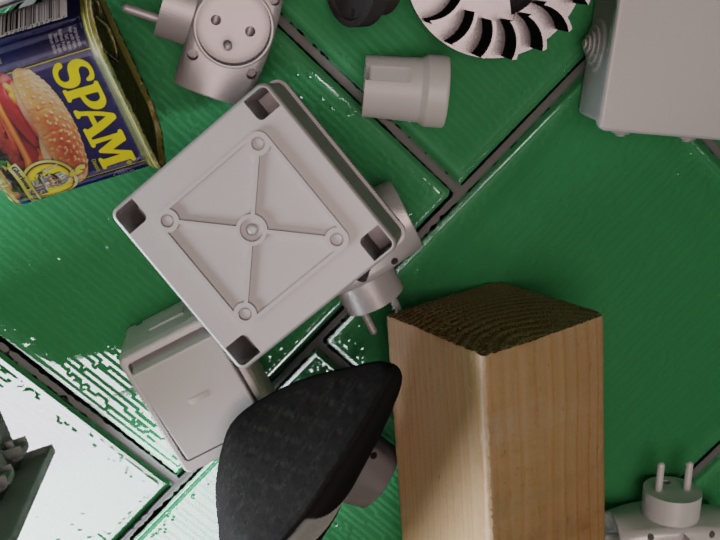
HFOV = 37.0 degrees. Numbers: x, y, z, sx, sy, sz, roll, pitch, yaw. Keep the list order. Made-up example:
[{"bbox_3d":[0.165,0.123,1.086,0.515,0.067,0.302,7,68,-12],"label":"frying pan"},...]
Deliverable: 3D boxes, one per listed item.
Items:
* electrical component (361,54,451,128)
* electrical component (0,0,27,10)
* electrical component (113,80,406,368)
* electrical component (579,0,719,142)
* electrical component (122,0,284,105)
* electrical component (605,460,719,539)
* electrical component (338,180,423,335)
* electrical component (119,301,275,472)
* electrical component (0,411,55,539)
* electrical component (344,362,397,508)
[{"bbox_3d":[0.025,-0.100,0.598,0.046,0.040,0.040,4,106,-2],"label":"electrical component"},{"bbox_3d":[-0.131,-0.177,0.521,0.186,0.105,0.060,-20,107,-1],"label":"electrical component"},{"bbox_3d":[-0.051,-0.025,0.561,0.109,0.056,0.108,-39,94,11],"label":"electrical component"},{"bbox_3d":[0.175,-0.122,0.604,0.100,0.048,0.099,4,106,-8],"label":"electrical component"},{"bbox_3d":[-0.085,-0.136,0.570,0.079,0.044,0.077,16,104,-13],"label":"electrical component"},{"bbox_3d":[0.199,0.159,0.691,0.077,0.043,0.079,-1,107,-7],"label":"electrical component"},{"bbox_3d":[0.000,0.000,0.621,0.077,0.043,0.079,-27,107,1],"label":"electrical component"},{"bbox_3d":[-0.089,0.069,0.621,0.062,0.061,0.096,-27,107,1],"label":"electrical component"},{"bbox_3d":[-0.221,0.122,0.590,0.079,0.121,0.063,-18,105,-1],"label":"electrical component"},{"bbox_3d":[-0.010,0.092,0.647,0.077,0.043,0.079,34,99,-15],"label":"electrical component"}]
